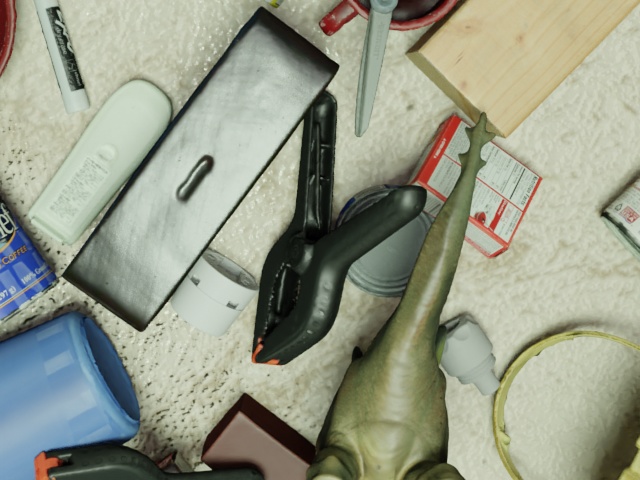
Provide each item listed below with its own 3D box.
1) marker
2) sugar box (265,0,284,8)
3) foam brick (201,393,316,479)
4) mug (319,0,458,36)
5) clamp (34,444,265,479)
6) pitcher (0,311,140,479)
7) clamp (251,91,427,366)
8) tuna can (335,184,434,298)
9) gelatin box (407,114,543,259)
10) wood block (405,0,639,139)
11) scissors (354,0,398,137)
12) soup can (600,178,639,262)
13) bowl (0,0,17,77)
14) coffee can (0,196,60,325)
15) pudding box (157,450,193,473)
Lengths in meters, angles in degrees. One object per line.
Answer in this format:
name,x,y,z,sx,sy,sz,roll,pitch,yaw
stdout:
marker,-0.199,-0.155,0.803,0.020,0.020,0.121,-15,100,1
sugar box,-0.057,-0.202,0.720,0.093,0.176,0.048,37,97,-7
foam brick,-0.048,0.169,0.846,0.078,0.051,0.053,39,97,-7
mug,0.047,-0.189,0.773,0.117,0.081,0.093,-43,98,5
clamp,-0.125,0.188,0.782,0.120,0.039,0.171,-48,126,5
pitcher,-0.266,0.147,0.792,0.243,0.149,0.145,-27,101,-1
clamp,-0.005,0.001,0.800,0.036,0.165,0.210,10,123,-31
tuna can,0.053,0.000,0.829,0.086,0.034,0.086,0,99,-2
gelatin box,0.116,-0.040,0.810,0.089,0.030,0.073,35,60,-8
wood block,0.169,-0.180,0.775,0.090,0.091,0.206,43,95,-8
scissors,0.062,-0.174,0.725,0.096,0.016,0.202,-5,99,1
soup can,0.275,-0.030,0.814,0.102,0.068,0.068,-43,98,6
bowl,-0.297,-0.164,0.780,0.162,0.055,0.162,0,100,-2
coffee can,-0.274,0.001,0.785,0.103,0.103,0.140,-32,99,3
pudding box,-0.121,0.241,0.862,0.090,0.039,0.113,-36,98,4
